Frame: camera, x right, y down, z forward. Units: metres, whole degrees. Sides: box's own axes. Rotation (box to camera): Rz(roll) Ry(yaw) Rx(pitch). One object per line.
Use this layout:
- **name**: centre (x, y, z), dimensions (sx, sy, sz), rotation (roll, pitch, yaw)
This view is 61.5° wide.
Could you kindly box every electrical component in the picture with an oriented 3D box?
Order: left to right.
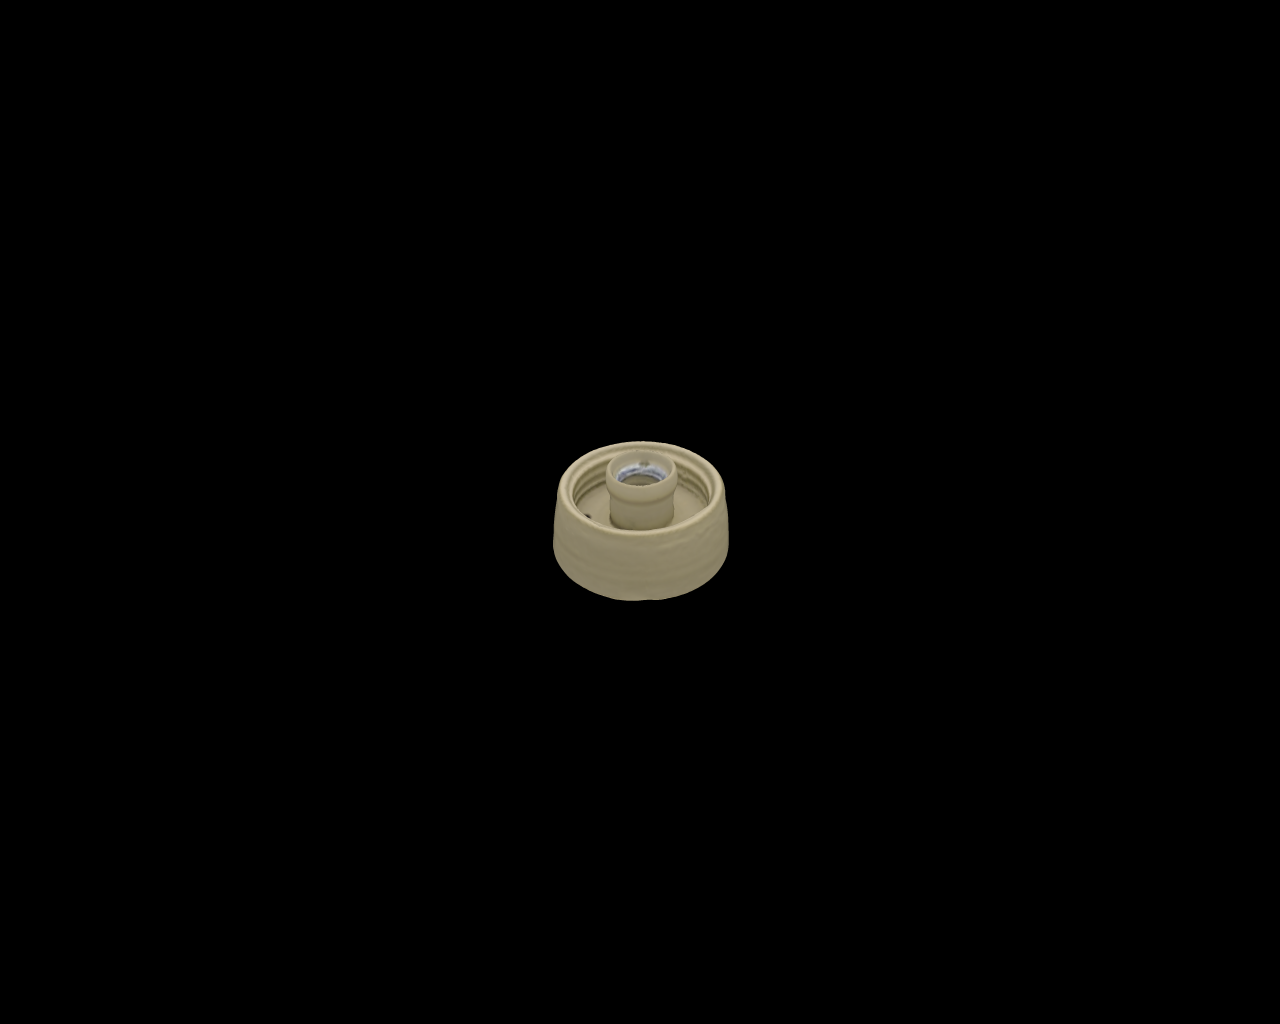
- **electrical component**: centre (0.001, -0.003, 0.650), dimensions (0.108, 0.060, 0.108), rotation (0, 36, 0)
